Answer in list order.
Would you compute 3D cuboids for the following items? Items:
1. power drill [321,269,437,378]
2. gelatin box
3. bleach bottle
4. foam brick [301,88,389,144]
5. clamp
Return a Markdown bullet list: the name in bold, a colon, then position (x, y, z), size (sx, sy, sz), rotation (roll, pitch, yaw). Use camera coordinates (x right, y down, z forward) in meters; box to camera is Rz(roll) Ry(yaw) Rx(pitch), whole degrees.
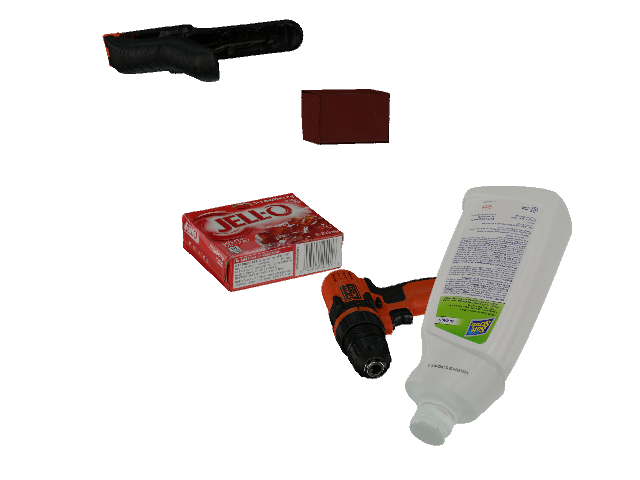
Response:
- **power drill**: position (0.103, 0.079, 1.137), size (0.187, 0.057, 0.184), rotation (-5, 28, -10)
- **gelatin box**: position (-0.040, -0.001, 0.727), size (0.089, 0.030, 0.073), rotation (-11, 30, -28)
- **bleach bottle**: position (0.128, 0.061, 0.893), size (0.103, 0.068, 0.250), rotation (2, 46, 35)
- **foam brick**: position (0.025, -0.125, 1.074), size (0.078, 0.051, 0.053), rotation (-3, 13, -20)
- **clamp**: position (-0.101, -0.156, 0.861), size (0.172, 0.039, 0.120), rotation (15, 25, 41)
